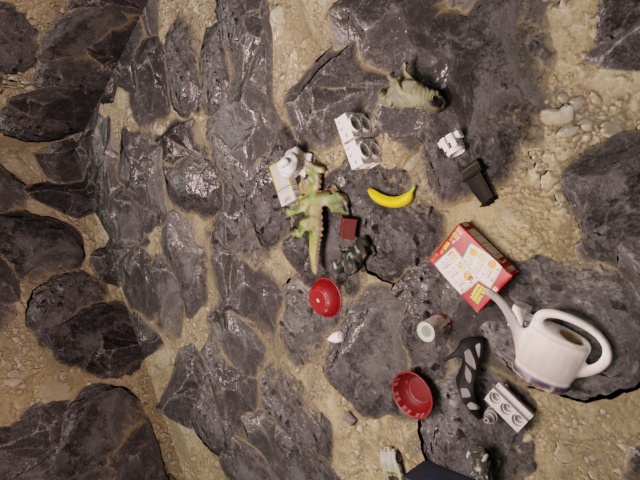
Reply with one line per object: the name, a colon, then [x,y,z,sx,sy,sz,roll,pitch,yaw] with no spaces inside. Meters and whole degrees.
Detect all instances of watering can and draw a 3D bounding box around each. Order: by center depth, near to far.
watering can: [0.580,0.274,1.377,0.349,0.105,0.221,23,112,18]

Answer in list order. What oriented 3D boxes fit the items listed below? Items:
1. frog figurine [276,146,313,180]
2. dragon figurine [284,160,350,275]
frog figurine: [-0.116,-0.292,1.959,0.124,0.160,0.135,56,130,23]
dragon figurine: [0.006,-0.097,1.918,0.240,0.123,0.413,-24,80,36]
